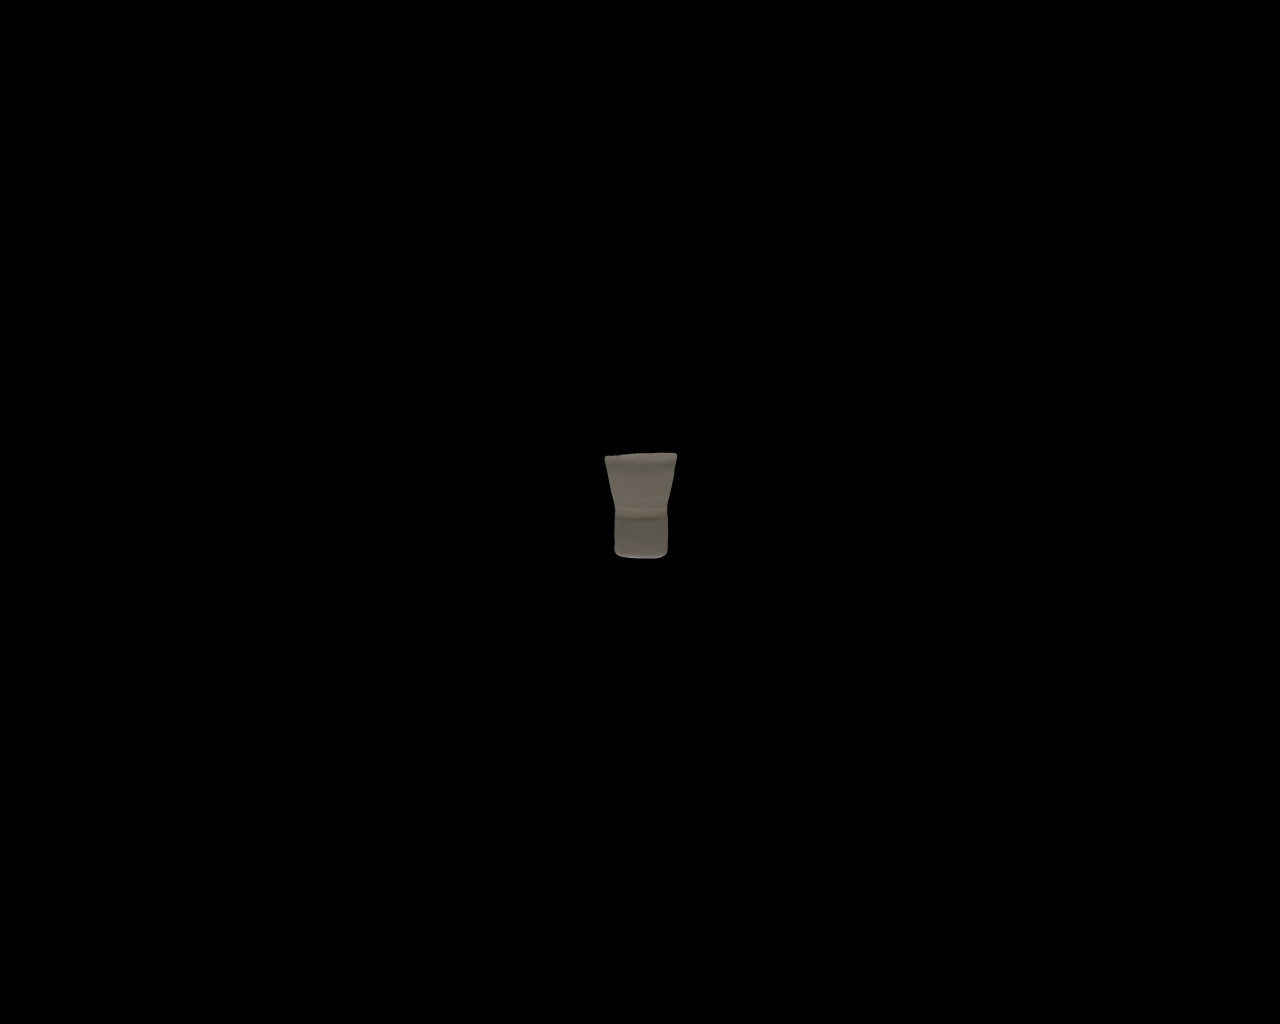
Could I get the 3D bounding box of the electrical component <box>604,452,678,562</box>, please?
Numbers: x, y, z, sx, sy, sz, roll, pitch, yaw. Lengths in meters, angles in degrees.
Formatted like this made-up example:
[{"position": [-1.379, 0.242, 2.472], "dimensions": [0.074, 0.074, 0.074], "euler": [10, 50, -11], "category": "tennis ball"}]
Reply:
[{"position": [0.001, -0.003, 0.650], "dimensions": [0.044, 0.065, 0.044], "euler": [0, 6, 0], "category": "electrical component"}]
